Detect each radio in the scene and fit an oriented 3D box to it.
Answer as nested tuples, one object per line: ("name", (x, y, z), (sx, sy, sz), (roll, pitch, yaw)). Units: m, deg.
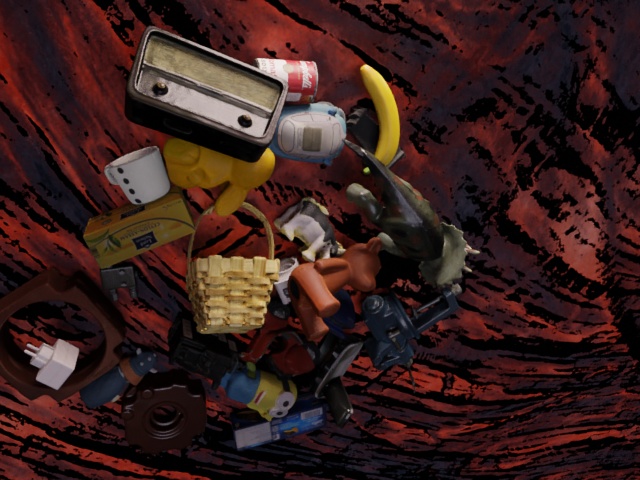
("radio", (-0.174, -0.215, 0.821), (0.229, 0.073, 0.131), (18, 68, -14))

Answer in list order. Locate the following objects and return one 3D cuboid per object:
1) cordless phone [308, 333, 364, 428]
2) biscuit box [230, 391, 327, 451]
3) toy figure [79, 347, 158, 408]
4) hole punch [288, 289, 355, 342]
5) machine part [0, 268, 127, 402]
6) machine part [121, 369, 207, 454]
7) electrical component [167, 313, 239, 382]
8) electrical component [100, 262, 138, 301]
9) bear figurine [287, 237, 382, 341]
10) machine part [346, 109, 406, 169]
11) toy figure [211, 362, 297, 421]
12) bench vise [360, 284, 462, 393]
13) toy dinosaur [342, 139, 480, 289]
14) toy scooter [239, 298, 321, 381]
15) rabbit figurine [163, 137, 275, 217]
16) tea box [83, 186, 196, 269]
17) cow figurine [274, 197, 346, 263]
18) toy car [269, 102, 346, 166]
("cordless phone", (0.045, 0.280, 1.093), (0.088, 0.184, 0.146), (31, 98, -20))
("biscuit box", (-0.088, 0.386, 1.157), (0.203, 0.063, 0.059), (-11, 112, -14))
("toy figure", (-0.380, 0.258, 1.024), (0.154, 0.058, 0.064), (-32, 121, -9))
("hole punch", (0.013, 0.130, 1.071), (0.142, 0.116, 0.092), (37, 87, -25))
("machine part", (-0.466, 0.166, 0.948), (0.201, 0.087, 0.200), (-34, 116, -4))
("machine part", (-0.310, 0.346, 1.078), (0.179, 0.056, 0.179), (-6, 112, -16))
("electrical component", (-0.220, 0.207, 1.022), (0.134, 0.115, 0.058), (27, 101, -22))
("electrical component", (-0.365, 0.065, 0.977), (0.063, 0.021, 0.093), (-8, 110, -15))
("bear figurine", (0.044, 0.080, 0.973), (0.196, 0.132, 0.120), (-12, 146, -29))
("machine part", (0.101, -0.186, 1.022), (0.084, 0.039, 0.138), (-39, 117, 5))
("toy figure", (-0.130, 0.298, 1.103), (0.180, 0.089, 0.082), (26, 131, -14))
("bench vise", (0.199, 0.176, 1.138), (0.241, 0.129, 0.223), (-30, 114, 3))
("toy dinosaur", (0.170, -0.028, 0.984), (0.131, 0.192, 0.404), (-57, 145, -5))
("toy scooter", (-0.086, 0.219, 1.077), (0.135, 0.075, 0.183), (-43, 117, -22))
("rabbit figurine", (-0.163, -0.119, 0.904), (0.173, 0.122, 0.162), (4, 129, 0))
("tea box", (-0.306, -0.026, 0.921), (0.170, 0.098, 0.068), (-23, 114, -10))
("cow figurine", (-0.002, -0.003, 1.042), (0.098, 0.068, 0.167), (-45, 116, -4))
("toy car", (-0.020, -0.188, 0.948), (0.162, 0.103, 0.109), (0, 108, -19))
